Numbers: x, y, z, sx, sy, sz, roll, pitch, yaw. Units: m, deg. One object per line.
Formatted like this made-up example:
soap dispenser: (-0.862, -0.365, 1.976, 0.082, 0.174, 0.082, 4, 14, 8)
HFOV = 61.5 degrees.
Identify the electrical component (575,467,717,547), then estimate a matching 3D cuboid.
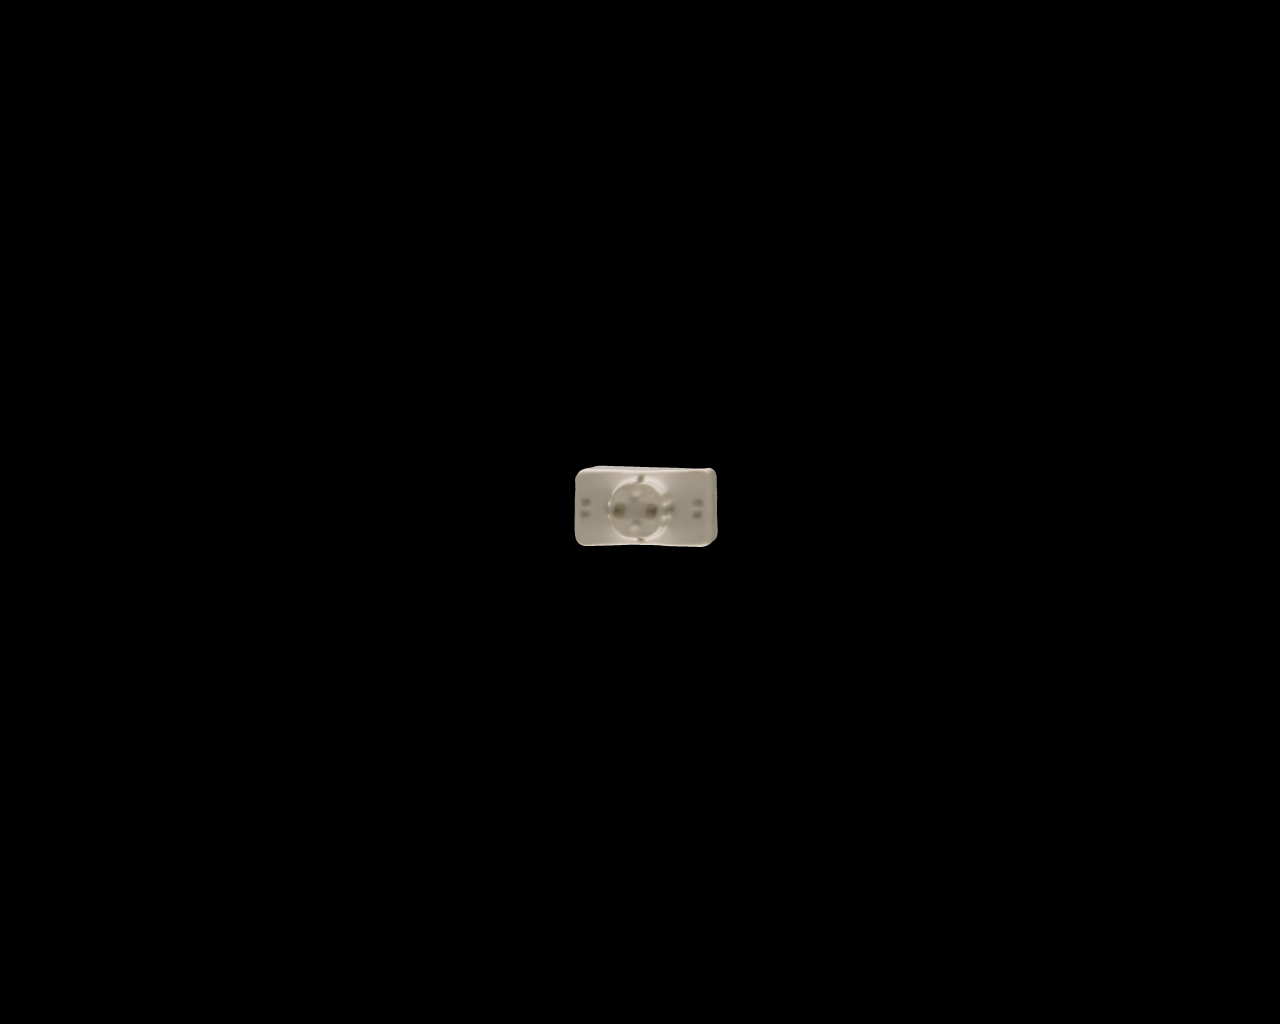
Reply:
electrical component: (0.001, -0.003, 0.650, 0.083, 0.047, 0.076, 1, 4, 11)
